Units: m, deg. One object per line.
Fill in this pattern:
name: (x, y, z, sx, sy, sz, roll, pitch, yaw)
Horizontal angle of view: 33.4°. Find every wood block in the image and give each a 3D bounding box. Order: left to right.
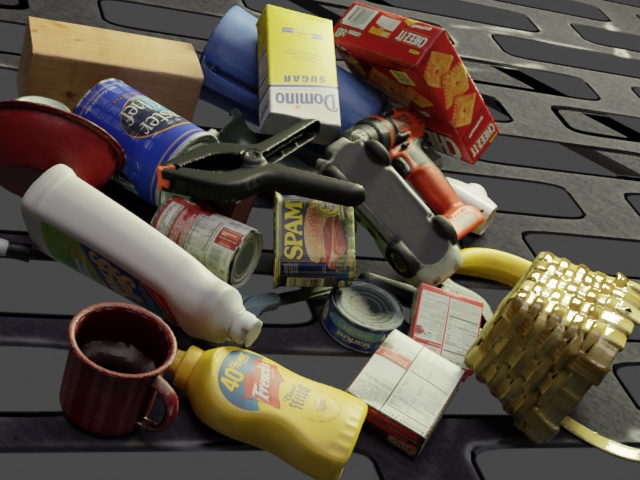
wood block: (-0.258, -0.199, 1.309, 0.205, 0.091, 0.090, 6, 37, -23)

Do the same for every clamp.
clamp: (-0.063, -0.071, 1.121, 0.209, 0.036, 0.165, -11, 36, -22)
clamp: (0.138, 0.061, 1.205, 0.171, 0.039, 0.120, 35, 51, 10)

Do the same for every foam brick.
foam brick: (-0.111, -0.030, 1.164, 0.053, 0.078, 0.051, 31, 33, 14)

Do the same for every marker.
marker: (-0.338, 0.002, 1.043, 0.121, 0.020, 0.020, 12, 34, -14)

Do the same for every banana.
banana: (0.232, 0.048, 1.289, 0.197, 0.037, 0.069, 16, 52, -7)

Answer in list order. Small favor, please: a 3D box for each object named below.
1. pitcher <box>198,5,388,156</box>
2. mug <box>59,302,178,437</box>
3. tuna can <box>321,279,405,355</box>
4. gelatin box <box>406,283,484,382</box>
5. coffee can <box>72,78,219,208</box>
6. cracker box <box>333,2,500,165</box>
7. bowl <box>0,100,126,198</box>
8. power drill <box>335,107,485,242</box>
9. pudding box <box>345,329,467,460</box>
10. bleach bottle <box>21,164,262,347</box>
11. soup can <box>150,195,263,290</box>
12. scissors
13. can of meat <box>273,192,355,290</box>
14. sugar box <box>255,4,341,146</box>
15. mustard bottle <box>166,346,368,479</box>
pitcher: (-0.041, -0.191, 1.392, 0.243, 0.145, 0.149, 28, 69, 4)
mug: (-0.168, 0.120, 0.914, 0.117, 0.082, 0.093, 34, 35, 18)
tuna can: (0.046, 0.080, 1.136, 0.086, 0.034, 0.086, 15, 34, -10)
gelatin box: (0.130, 0.099, 1.132, 0.073, 0.030, 0.089, 17, 61, -6)
coffee can: (-0.197, -0.104, 1.192, 0.140, 0.103, 0.102, 31, 34, 20)
cracker box: (0.124, -0.204, 1.410, 0.164, 0.213, 0.072, 28, 75, 41)
bowl: (-0.286, -0.080, 1.103, 0.162, 0.162, 0.055, 15, 67, -10)
power drill: (0.110, -0.073, 1.297, 0.187, 0.057, 0.184, 57, 37, 4)
pudding box: (0.082, 0.149, 1.046, 0.090, 0.039, 0.113, 31, 44, 12)
bleach bottle: (-0.166, 0.025, 1.020, 0.251, 0.102, 0.068, 29, 59, 18)
soup can: (-0.119, 0.002, 1.109, 0.102, 0.068, 0.068, 23, 32, 18)
scissors: (-0.052, 0.076, 1.101, 0.201, 0.016, 0.096, 2, 37, -26)
can of meat: (-0.007, 0.001, 1.129, 0.084, 0.057, 0.102, 1, 62, -4)
sugar box: (-0.027, -0.202, 1.301, 0.093, 0.048, 0.176, 9, 53, -20)
mustard bottle: (-0.057, 0.145, 0.964, 0.191, 0.058, 0.096, 24, 32, 4)
